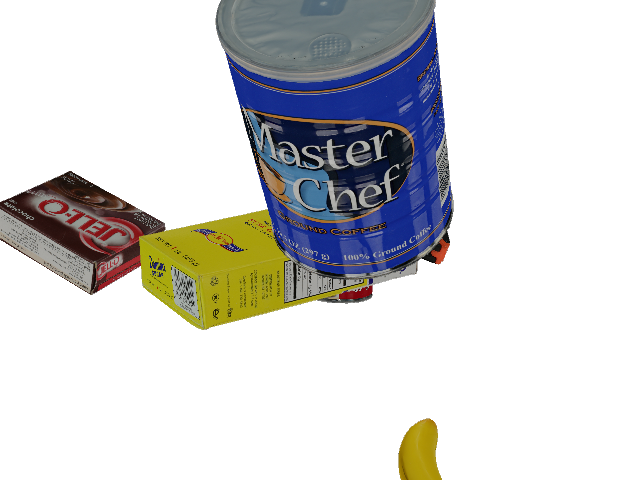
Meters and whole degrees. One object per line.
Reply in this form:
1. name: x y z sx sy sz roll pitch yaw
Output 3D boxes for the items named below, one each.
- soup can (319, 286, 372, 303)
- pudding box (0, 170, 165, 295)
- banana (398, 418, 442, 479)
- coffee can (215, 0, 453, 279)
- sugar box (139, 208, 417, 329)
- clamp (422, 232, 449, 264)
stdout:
1. soup can: 0.020 0.004 1.059 0.068 0.102 0.068 2 12 -1
2. pudding box: -0.203 -0.008 0.900 0.114 0.039 0.089 26 32 21
3. banana: 0.110 0.231 1.022 0.069 0.037 0.198 9 21 -21
4. coffee can: 0.012 -0.064 0.541 0.103 0.102 0.140 0 -42 12
5. sugar box: -0.028 0.010 0.750 0.175 0.048 0.093 -16 26 -30
6. clamp: 0.069 -0.047 1.266 0.164 0.036 0.210 -16 52 -29
